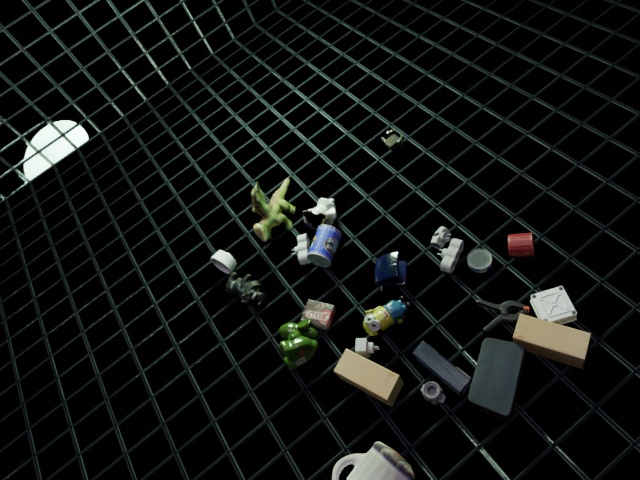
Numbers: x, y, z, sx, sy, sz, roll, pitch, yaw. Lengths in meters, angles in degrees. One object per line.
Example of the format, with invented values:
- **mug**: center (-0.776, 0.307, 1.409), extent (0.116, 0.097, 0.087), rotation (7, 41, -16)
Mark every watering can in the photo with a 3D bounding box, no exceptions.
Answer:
- **watering can**: center (0.194, 0.745, 1.499), extent (0.352, 0.102, 0.226), rotation (32, 72, 35)

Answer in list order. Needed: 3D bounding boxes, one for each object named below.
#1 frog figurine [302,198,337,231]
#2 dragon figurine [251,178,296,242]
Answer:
- **frog figurine**: center (0.007, -0.110, 2.187), extent (0.137, 0.121, 0.162), rotation (-12, 18, 23)
- **dragon figurine**: center (-0.212, -0.157, 2.203), extent (0.122, 0.238, 0.420), rotation (-10, 56, 21)
